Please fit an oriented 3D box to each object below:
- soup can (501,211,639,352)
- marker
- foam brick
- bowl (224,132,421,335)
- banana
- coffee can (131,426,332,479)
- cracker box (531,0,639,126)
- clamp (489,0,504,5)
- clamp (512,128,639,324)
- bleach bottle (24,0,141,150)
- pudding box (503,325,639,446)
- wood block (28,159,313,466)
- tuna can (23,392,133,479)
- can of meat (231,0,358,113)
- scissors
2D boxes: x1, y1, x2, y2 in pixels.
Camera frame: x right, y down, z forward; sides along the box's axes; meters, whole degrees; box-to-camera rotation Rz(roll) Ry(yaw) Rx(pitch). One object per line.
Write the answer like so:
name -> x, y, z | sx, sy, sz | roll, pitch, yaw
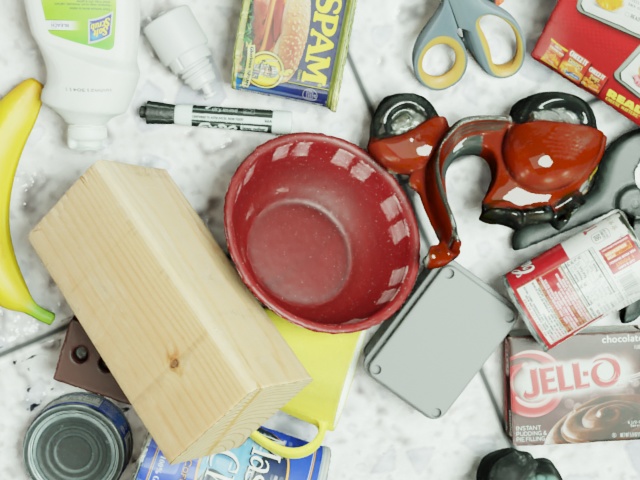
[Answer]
soup can -> 0.198, 0.032, 0.809 | 0.102, 0.068, 0.068 | -31, 97, 12
marker -> -0.082, -0.097, 0.846 | 0.121, 0.020, 0.020 | 4, 98, -1
foam brick -> -0.166, 0.093, 0.855 | 0.078, 0.051, 0.053 | 18, 97, -2
bowl -> -0.005, 0.001, 0.819 | 0.162, 0.055, 0.162 | 9, 67, -21
banana -> -0.251, -0.029, 0.849 | 0.069, 0.037, 0.198 | -4, 100, -18
coffee can -> -0.073, 0.191, 0.842 | 0.140, 0.103, 0.103 | 19, 97, -2
cracker box -> 0.261, -0.169, 0.729 | 0.164, 0.214, 0.072 | 36, 57, 11
clamp -> 0.081, -0.259, 0.776 | 0.164, 0.036, 0.210 | -40, 119, -34
clamp -> 0.234, -0.031, 0.845 | 0.120, 0.039, 0.171 | 24, 98, -7
bleach bottle -> -0.188, -0.195, 0.812 | 0.102, 0.068, 0.251 | 1, 100, 1
pudding box -> 0.206, 0.116, 0.863 | 0.113, 0.039, 0.090 | -4, 97, 0
wood block -> -0.112, 0.050, 0.783 | 0.091, 0.090, 0.206 | -43, 70, 20
tuna can -> -0.198, 0.170, 0.875 | 0.086, 0.034, 0.086 | 0, 98, 0
can of meat -> -0.019, -0.156, 0.820 | 0.084, 0.057, 0.102 | 11, 97, 1
scissors -> 0.084, -0.179, 0.783 | 0.096, 0.016, 0.201 | -28, 134, 20
